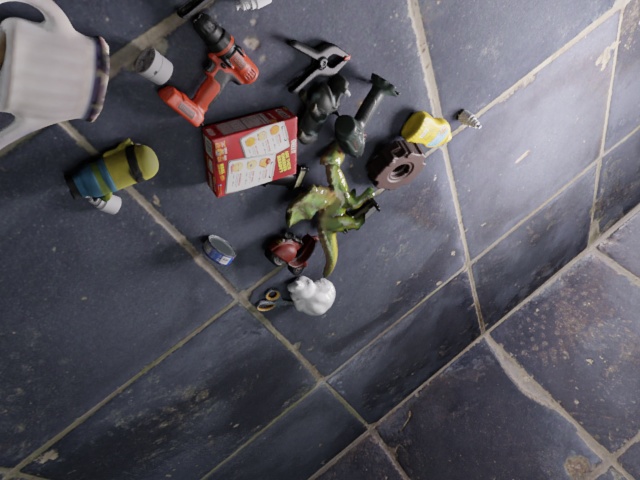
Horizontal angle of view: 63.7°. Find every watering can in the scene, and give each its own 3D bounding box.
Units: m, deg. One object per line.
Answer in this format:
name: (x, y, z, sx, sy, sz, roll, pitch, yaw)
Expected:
watering can: (-0.484, -0.245, 0.873, 0.225, 0.341, 0.106, -1, 35, -41)

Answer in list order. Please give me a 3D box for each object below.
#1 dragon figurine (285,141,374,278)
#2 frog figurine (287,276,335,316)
dragon figurine: (0.004, -0.073, 1.443, 0.242, 0.405, 0.124, 8, 19, -35)
frog figurine: (-0.027, 0.172, 1.642, 0.137, 0.125, 0.157, -30, -28, 8)
